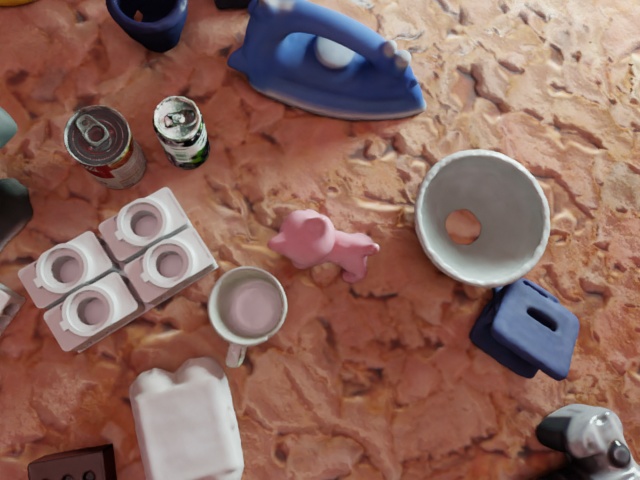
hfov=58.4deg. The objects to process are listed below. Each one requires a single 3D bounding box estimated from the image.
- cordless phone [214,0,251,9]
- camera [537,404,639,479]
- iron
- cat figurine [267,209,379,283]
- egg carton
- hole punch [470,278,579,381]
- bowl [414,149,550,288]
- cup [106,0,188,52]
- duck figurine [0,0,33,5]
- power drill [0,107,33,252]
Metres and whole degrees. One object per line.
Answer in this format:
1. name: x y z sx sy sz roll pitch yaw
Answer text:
1. cordless phone: -0.078 -0.363 0.675 0.147 0.185 0.094 -10 81 -8
2. camera: 0.295 0.279 0.651 0.137 0.100 0.143 -20 83 -9
3. iron: 0.024 -0.226 0.685 0.258 0.141 0.119 17 79 -3
4. cat figurine: 0.006 0.002 0.657 0.128 0.117 0.067 12 79 -4
5. egg carton: -0.144 0.209 0.629 0.107 0.069 0.150 -14 82 -9
6. hole punch: 0.249 0.102 0.681 0.108 0.091 0.101 33 78 0
7. bowl: 0.188 -0.021 0.704 0.167 0.074 0.167 1 80 -6
8. cup: -0.208 -0.281 0.692 0.092 0.095 0.118 -29 85 -10
9. duck figurine: -0.379 -0.338 0.686 0.104 0.086 0.077 -29 85 -10
10. power drill: -0.383 -0.034 0.572 0.075 0.208 0.230 36 78 1
